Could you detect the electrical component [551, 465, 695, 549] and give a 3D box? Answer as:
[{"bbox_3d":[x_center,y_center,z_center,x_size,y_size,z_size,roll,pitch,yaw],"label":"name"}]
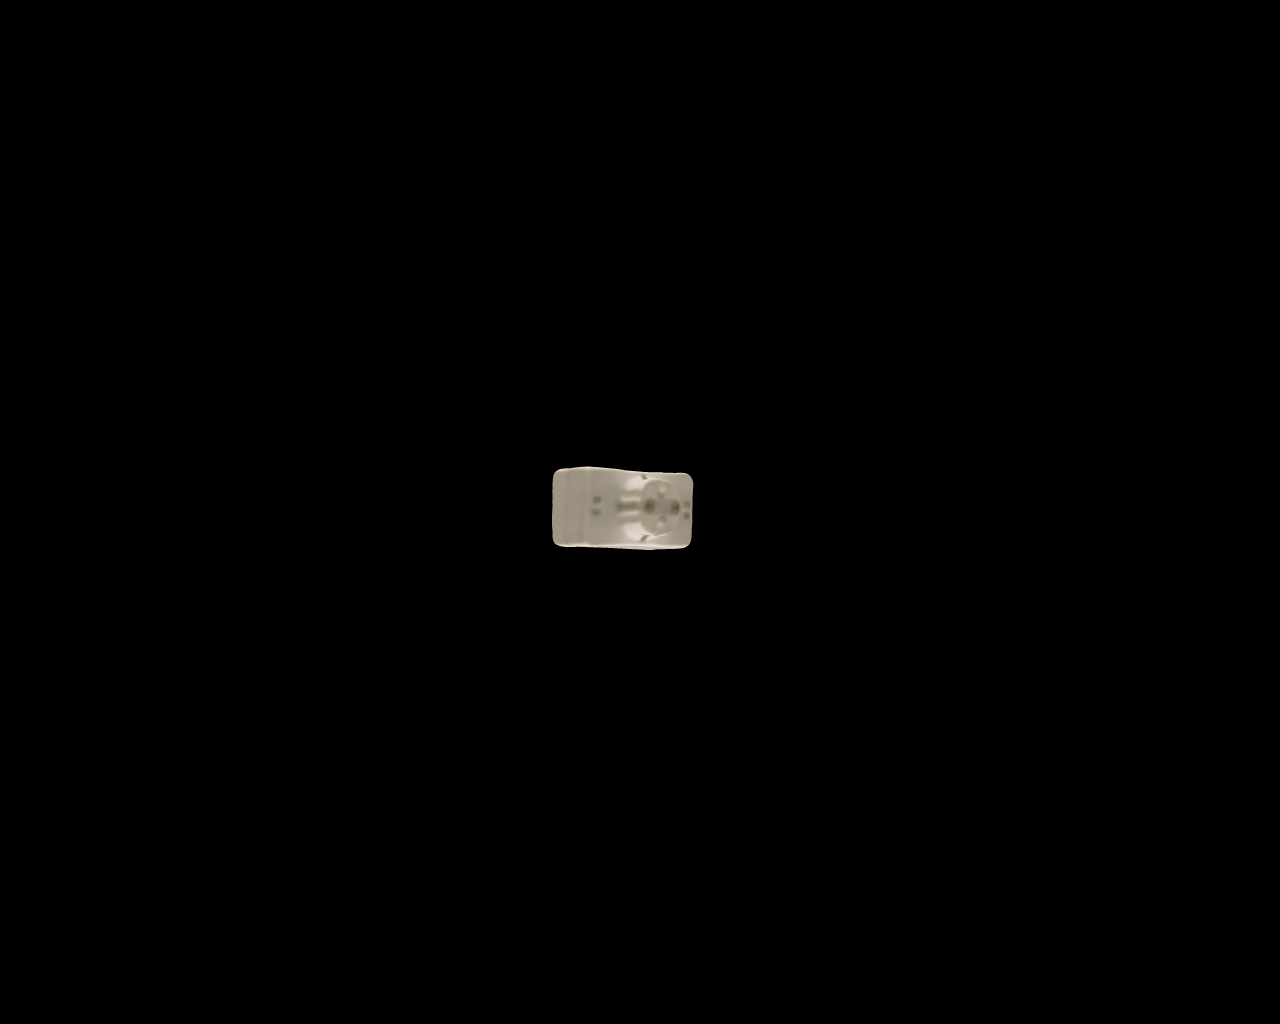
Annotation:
[{"bbox_3d":[0.001,-0.003,0.650,0.083,0.047,0.075,3,-5,-37],"label":"electrical component"}]
